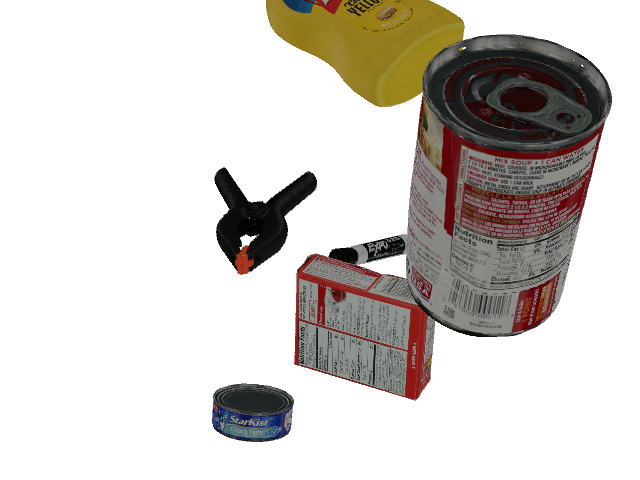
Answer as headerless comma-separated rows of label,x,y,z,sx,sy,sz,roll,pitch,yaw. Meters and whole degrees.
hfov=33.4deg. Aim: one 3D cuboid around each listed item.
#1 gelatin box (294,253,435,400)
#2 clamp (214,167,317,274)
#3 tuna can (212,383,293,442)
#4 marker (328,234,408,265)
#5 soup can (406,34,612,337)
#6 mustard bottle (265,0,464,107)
gelatin box,0.028,0.055,0.681,0.089,0.073,0.030,15,34,22
clamp,-0.063,-0.029,1.203,0.120,0.039,0.171,-7,42,4
tuna can,-0.072,0.182,1.131,0.086,0.034,0.086,5,12,-1
marker,0.045,0.010,0.958,0.020,0.020,0.120,0,7,36
soup can,0.070,-0.019,0.418,0.068,0.102,0.068,0,44,0
mustard bottle,0.014,-0.182,0.839,0.096,0.058,0.192,-37,57,-23
